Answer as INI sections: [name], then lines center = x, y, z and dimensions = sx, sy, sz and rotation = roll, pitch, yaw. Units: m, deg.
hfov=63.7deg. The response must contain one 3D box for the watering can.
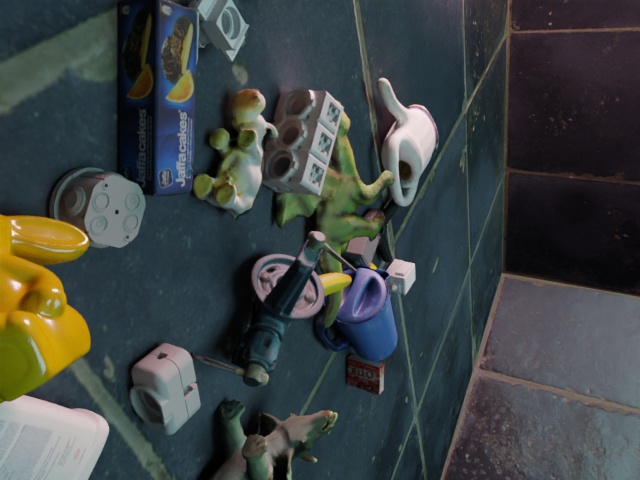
[watering can]
center = 0.202, -0.248, 1.212
dimensions = 0.229, 0.104, 0.340
rotation = -55, 142, -43

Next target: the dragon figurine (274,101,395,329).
[dragon figurine]
center = 0.003, -0.047, 0.926
dimensions = 0.241, 0.122, 0.412
rotation = 19, 84, -44
